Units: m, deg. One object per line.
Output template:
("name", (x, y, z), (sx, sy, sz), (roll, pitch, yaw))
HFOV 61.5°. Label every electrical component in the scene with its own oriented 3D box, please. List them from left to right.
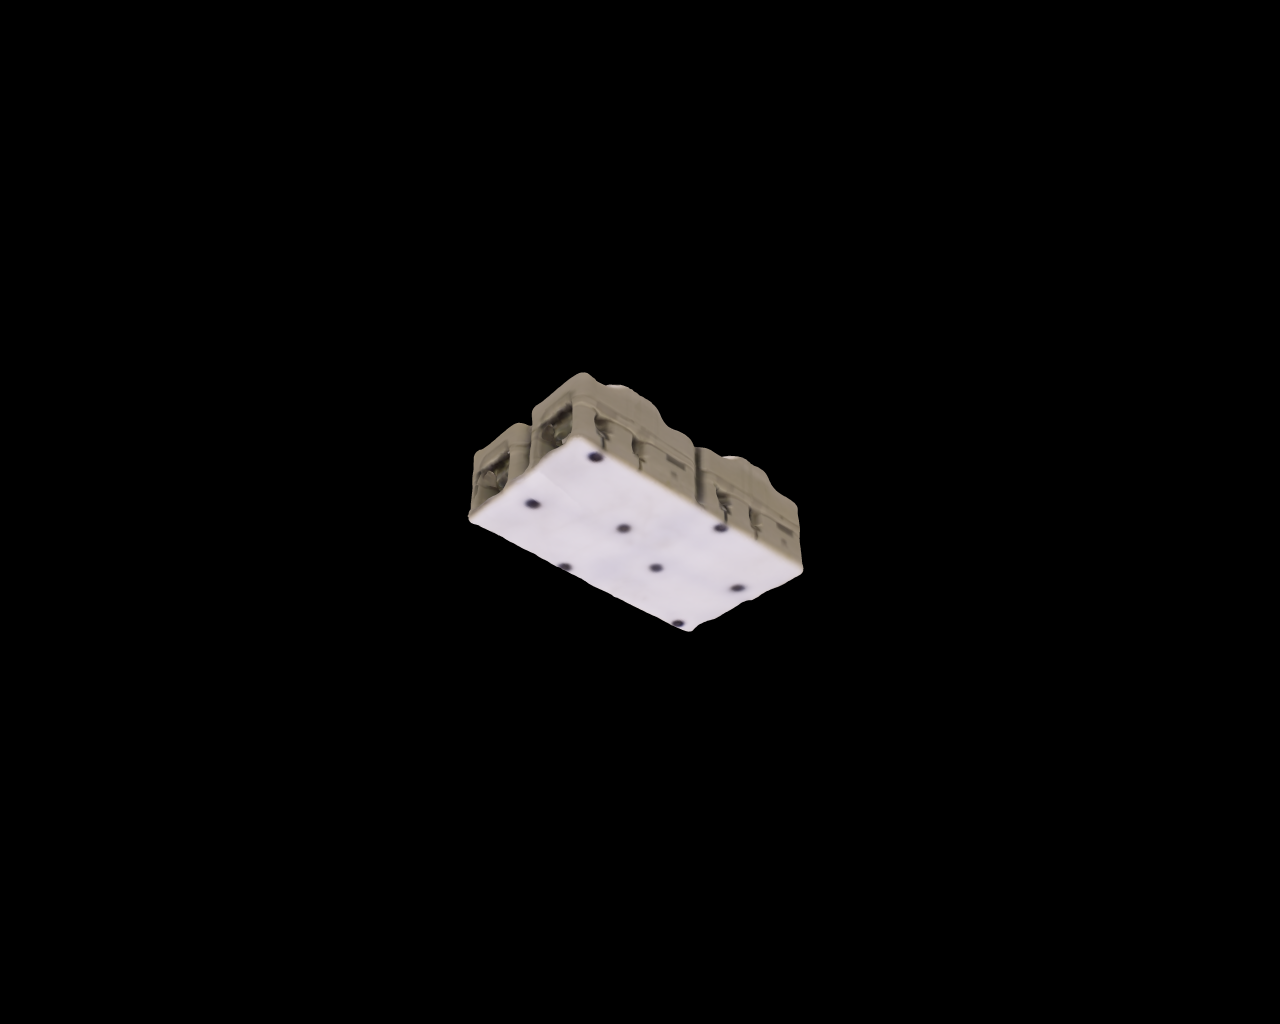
("electrical component", (0.001, -0.003, 0.650), (0.186, 0.060, 0.105), (29, -46, -33))
